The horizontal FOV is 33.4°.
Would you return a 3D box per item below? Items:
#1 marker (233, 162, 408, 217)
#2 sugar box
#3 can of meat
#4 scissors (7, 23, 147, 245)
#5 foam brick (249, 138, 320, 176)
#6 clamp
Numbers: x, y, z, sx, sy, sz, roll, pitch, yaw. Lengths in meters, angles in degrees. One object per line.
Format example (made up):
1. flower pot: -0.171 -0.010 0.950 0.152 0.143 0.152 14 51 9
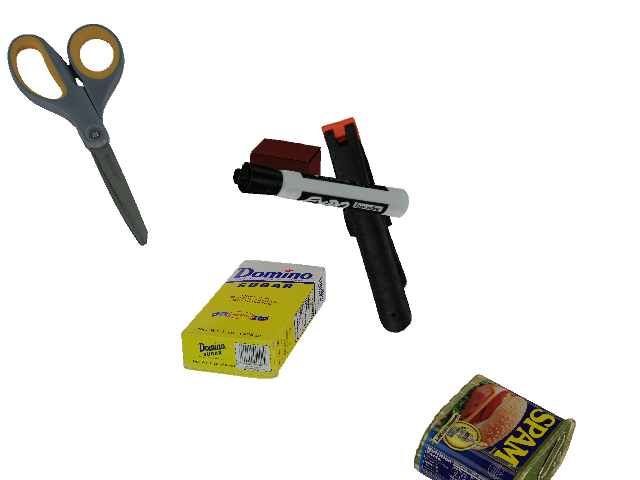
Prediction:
1. marker: 0.001 -0.031 0.667 0.120 0.020 0.020 8 -4 -30
2. sugar box: -0.061 0.073 1.053 0.093 0.048 0.176 5 26 14
3. can of meat: 0.132 0.157 0.816 0.084 0.057 0.101 27 40 28
4. scissors: -0.159 -0.093 0.810 0.096 0.202 0.016 -37 -17 -22
5. foam brick: -0.043 -0.088 1.309 0.078 0.053 0.051 9 30 16
6. clamp: 0.040 -0.010 0.859 0.039 0.171 0.120 -21 21 2
